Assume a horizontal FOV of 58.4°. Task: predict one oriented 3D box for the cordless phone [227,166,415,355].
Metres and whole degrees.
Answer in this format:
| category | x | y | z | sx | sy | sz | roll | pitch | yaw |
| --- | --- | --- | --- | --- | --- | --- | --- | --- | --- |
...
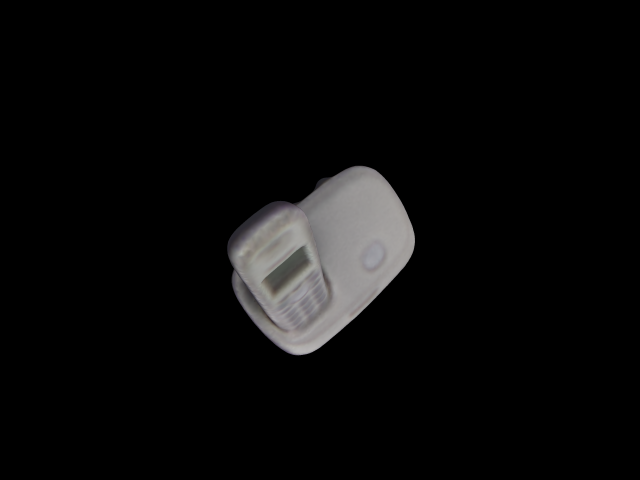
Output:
| category | x | y | z | sx | sy | sz | roll | pitch | yaw |
| --- | --- | --- | --- | --- | --- | --- | --- | --- | --- |
| cordless phone | 0.004 | 0.001 | 0.400 | 0.094 | 0.185 | 0.148 | 43 | 78 | 12 |
